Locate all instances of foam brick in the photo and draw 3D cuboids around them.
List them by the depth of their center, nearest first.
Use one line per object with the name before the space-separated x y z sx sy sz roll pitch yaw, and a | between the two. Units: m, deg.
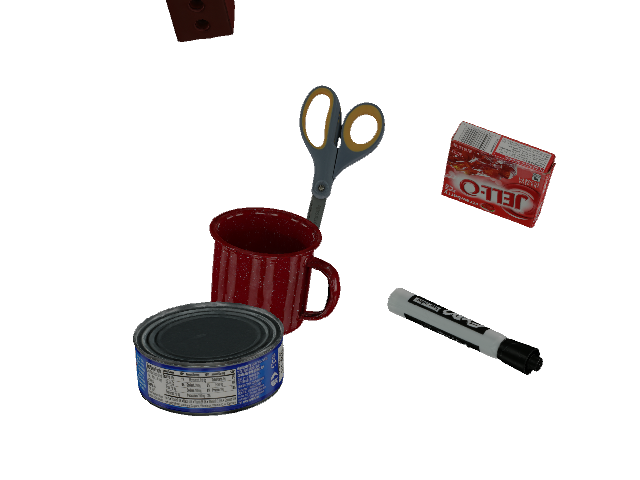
foam brick | -0.109 -0.223 0.946 0.053 0.051 0.078 -7 -41 5

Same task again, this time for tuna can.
tuna can | -0.063 0.067 0.612 0.086 0.034 0.086 -1 19 0

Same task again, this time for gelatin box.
gelatin box | 0.154 -0.056 0.931 0.089 0.030 0.073 23 -35 15

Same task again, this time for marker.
marker | 0.098 0.062 0.731 0.121 0.020 0.020 24 15 37

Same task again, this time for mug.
mug | -0.038 0.031 0.887 0.117 0.081 0.093 16 27 17

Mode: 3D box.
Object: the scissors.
scissors | 0.020 -0.060 1.077 0.096 0.202 0.016 -3 -11 0
